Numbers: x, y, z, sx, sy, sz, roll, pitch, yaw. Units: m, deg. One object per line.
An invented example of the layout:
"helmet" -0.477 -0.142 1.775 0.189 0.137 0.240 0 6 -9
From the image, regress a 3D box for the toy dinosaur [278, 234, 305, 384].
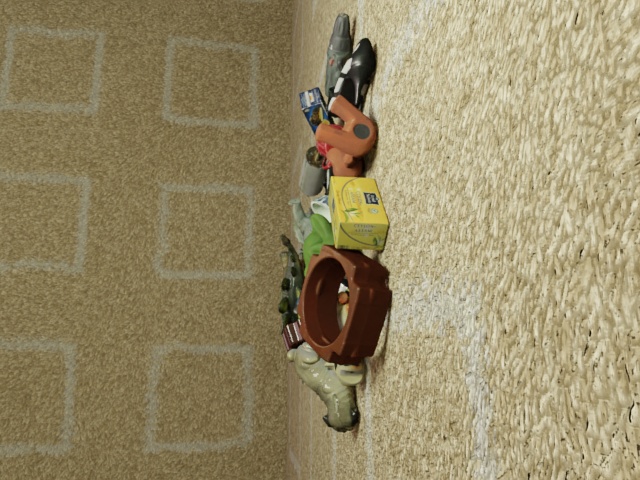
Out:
"toy dinosaur" -0.073 0.201 1.587 0.199 0.105 0.470 -77 -20 -62

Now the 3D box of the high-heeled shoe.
"high-heeled shoe" 0.070 -0.362 1.239 0.249 0.086 0.145 -161 77 -78

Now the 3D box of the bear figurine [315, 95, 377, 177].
"bear figurine" 0.052 -0.201 1.178 0.120 0.132 0.196 -62 2 -21

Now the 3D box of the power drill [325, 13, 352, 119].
"power drill" 0.049 -0.436 1.397 0.231 0.086 0.207 99 166 -53

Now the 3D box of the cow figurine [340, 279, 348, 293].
"cow figurine" 0.046 0.128 1.300 0.167 0.098 0.068 47 -147 -76

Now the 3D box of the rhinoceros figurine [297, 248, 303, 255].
"rhinoceros figurine" -0.032 0.076 1.725 0.112 0.073 0.190 51 170 -7

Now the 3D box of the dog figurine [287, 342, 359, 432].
"dog figurine" 0.004 0.343 1.249 0.121 0.172 0.191 84 -172 -49

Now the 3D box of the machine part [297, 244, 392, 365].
"machine part" 0.043 0.122 1.040 0.202 0.087 0.200 34 111 60

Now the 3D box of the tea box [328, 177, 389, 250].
"tea box" 0.072 -0.056 1.072 0.170 0.098 0.068 -101 14 -53

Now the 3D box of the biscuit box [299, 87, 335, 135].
"biscuit box" 0.003 -0.330 1.496 0.202 0.059 0.063 55 -160 -58

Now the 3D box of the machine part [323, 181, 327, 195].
"machine part" 0.028 -0.199 1.662 0.084 0.039 0.138 -102 13 -80

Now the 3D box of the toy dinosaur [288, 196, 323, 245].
"toy dinosaur" 0.003 -0.003 1.549 0.405 0.131 0.191 -113 7 -54

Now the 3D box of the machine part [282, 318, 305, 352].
"machine part" -0.008 0.229 1.341 0.179 0.179 0.056 107 147 -63

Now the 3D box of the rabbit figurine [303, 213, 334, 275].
"rabbit figurine" 0.033 0.015 1.253 0.170 0.121 0.159 -177 84 -74

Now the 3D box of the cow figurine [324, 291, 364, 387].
"cow figurine" 0.057 0.220 1.172 0.127 0.085 0.195 127 142 -67

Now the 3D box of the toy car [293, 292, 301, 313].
"toy car" 0.011 0.156 1.428 0.103 0.162 0.109 45 143 11

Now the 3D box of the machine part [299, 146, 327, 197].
"machine part" -0.017 -0.201 1.588 0.243 0.079 0.079 107 163 -63

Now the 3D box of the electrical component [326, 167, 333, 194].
"electrical component" 0.044 -0.156 1.484 0.074 0.048 0.119 103 166 -60
